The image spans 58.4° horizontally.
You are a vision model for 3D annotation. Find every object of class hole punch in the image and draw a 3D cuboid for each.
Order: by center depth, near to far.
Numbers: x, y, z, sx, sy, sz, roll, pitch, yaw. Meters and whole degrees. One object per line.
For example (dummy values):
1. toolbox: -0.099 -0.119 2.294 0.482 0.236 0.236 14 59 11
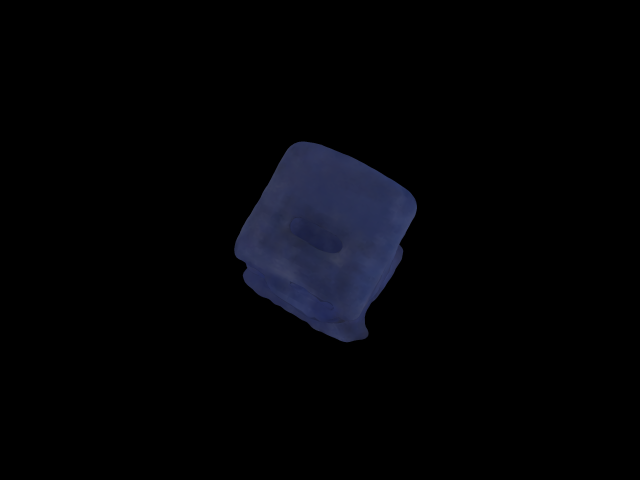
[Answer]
1. hole punch: 0.004 0.001 0.400 0.108 0.091 0.101 28 62 16
